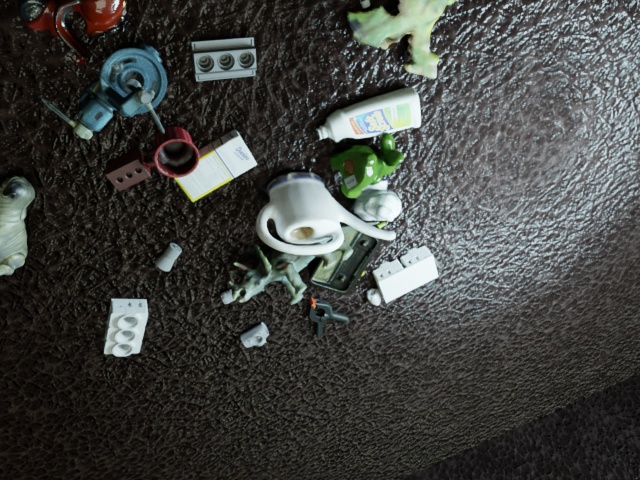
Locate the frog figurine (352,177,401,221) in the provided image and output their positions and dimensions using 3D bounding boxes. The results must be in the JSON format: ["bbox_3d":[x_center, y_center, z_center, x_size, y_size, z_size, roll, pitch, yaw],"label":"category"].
[{"bbox_3d":[0.157,-0.085,1.355,0.137,0.163,0.120,8,124,-29],"label":"frog figurine"}]

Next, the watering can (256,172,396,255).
[{"bbox_3d":[0.004,-0.064,1.268,0.348,0.229,0.101,-4,146,-23],"label":"watering can"}]

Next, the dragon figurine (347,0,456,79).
[{"bbox_3d":[0.166,-0.501,1.069,0.241,0.125,0.404,-38,131,12],"label":"dragon figurine"}]
